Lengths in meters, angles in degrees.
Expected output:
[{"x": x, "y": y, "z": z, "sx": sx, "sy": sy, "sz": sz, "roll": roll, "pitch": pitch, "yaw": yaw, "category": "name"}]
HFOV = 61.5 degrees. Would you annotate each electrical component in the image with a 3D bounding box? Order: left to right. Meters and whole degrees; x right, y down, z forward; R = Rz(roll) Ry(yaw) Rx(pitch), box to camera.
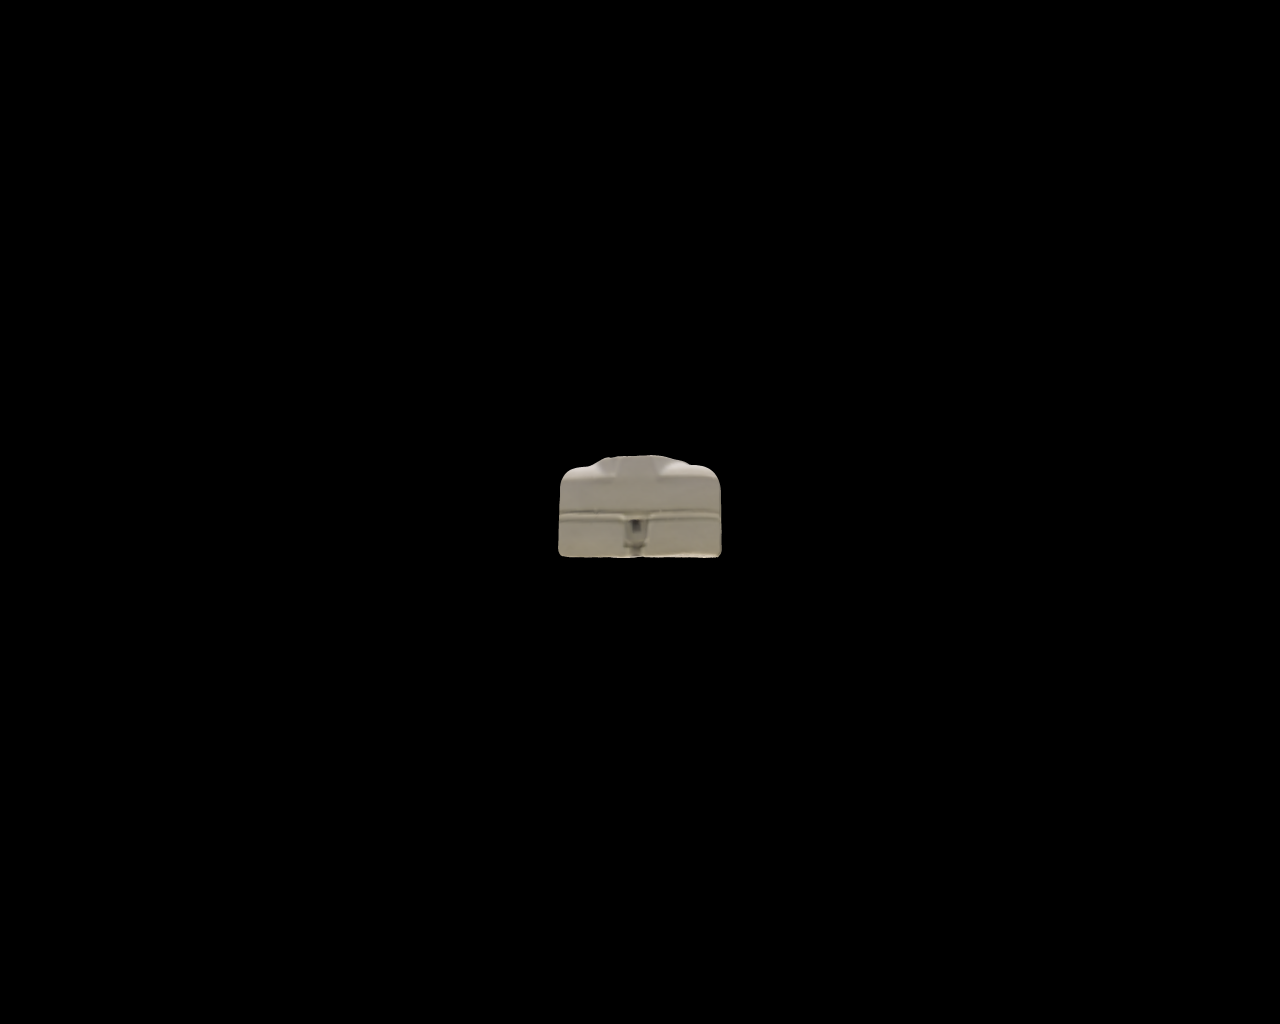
[{"x": 0.001, "y": -0.003, "z": 0.650, "sx": 0.095, "sy": 0.059, "sz": 0.053, "roll": 0, "pitch": -4, "yaw": 7, "category": "electrical component"}]
